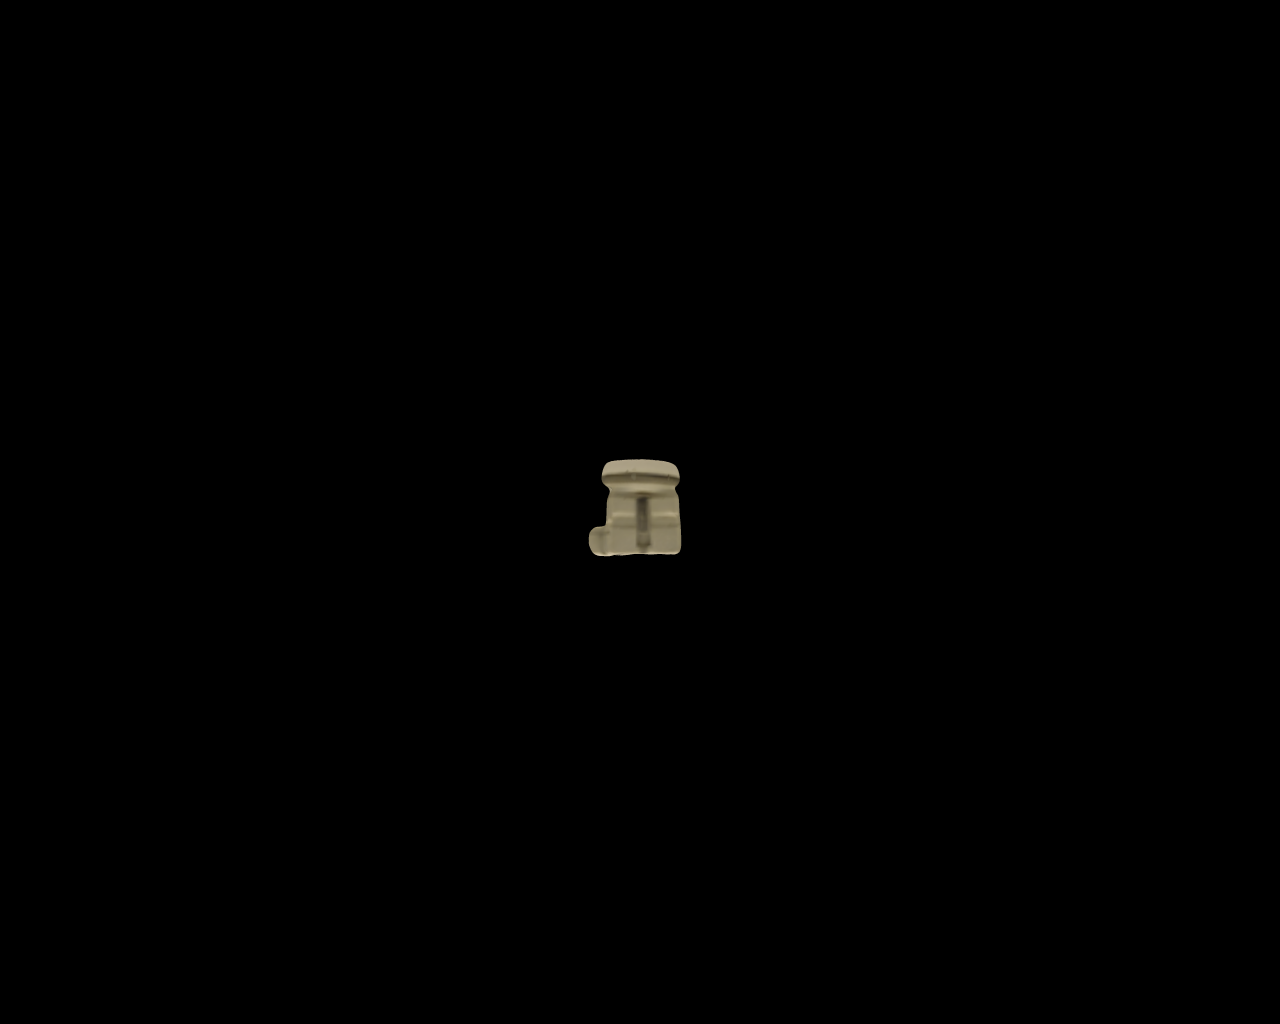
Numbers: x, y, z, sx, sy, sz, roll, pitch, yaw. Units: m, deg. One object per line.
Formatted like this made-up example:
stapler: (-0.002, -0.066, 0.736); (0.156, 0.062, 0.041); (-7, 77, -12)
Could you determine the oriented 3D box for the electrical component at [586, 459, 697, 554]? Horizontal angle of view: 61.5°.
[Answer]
electrical component: (0.001, -0.003, 0.650); (0.066, 0.055, 0.048); (0, -4, -7)
